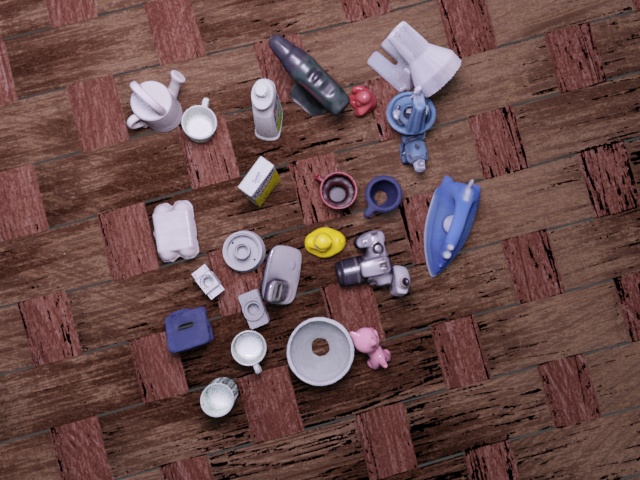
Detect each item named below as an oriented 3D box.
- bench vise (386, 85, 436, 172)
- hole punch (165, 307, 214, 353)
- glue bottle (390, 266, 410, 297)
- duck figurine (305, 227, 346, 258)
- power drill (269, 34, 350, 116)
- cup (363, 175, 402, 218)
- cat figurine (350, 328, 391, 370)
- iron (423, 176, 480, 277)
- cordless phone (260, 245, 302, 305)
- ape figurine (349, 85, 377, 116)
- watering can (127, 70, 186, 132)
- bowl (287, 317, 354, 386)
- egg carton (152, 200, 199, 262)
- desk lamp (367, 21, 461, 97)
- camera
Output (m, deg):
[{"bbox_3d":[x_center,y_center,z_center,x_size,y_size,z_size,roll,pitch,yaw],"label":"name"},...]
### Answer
[{"bbox_3d":[0.240,-0.279,1.384,0.121,0.219,0.207,-27,88,-2],"label":"bench vise"},{"bbox_3d":[-0.328,0.221,1.417,0.108,0.091,0.101,-17,88,-2],"label":"hole punch"},{"bbox_3d":[0.198,0.101,1.391,0.037,0.173,0.078,3,87,0],"label":"glue bottle"},{"bbox_3d":[0.013,0.005,1.435,0.104,0.086,0.077,-3,88,-1],"label":"duck figurine"},{"bbox_3d":[-0.029,-0.382,1.389,0.229,0.208,0.075,40,88,1],"label":"power drill"},{"bbox_3d":[0.147,-0.100,1.437,0.091,0.095,0.118,38,88,1],"label":"cup"},{"bbox_3d":[0.126,0.264,1.410,0.067,0.117,0.128,-35,88,-2],"label":"cat figurine"},{"bbox_3d":[0.327,-0.030,1.415,0.118,0.141,0.258,16,87,0],"label":"iron"},{"bbox_3d":[-0.098,0.085,1.380,0.094,0.185,0.148,8,87,0],"label":"cordless phone"},{"bbox_3d":[0.108,-0.356,1.449,0.076,0.092,0.078,10,87,0],"label":"ape figurine"},{"bbox_3d":[-0.401,-0.340,1.387,0.101,0.194,0.173,25,87,0],"label":"watering can"},{"bbox_3d":[0.001,0.274,1.429,0.167,0.074,0.167,0,88,-1],"label":"bowl"},{"bbox_3d":[-0.362,-0.022,1.437,0.107,0.069,0.150,-10,88,-1],"label":"egg carton"},{"bbox_3d":[0.225,-0.434,1.393,0.203,0.213,0.118,40,88,1],"label":"desk lamp"},{"bbox_3d":[0.105,0.056,1.427,0.137,0.100,0.143,-13,88,-1],"label":"camera"}]
